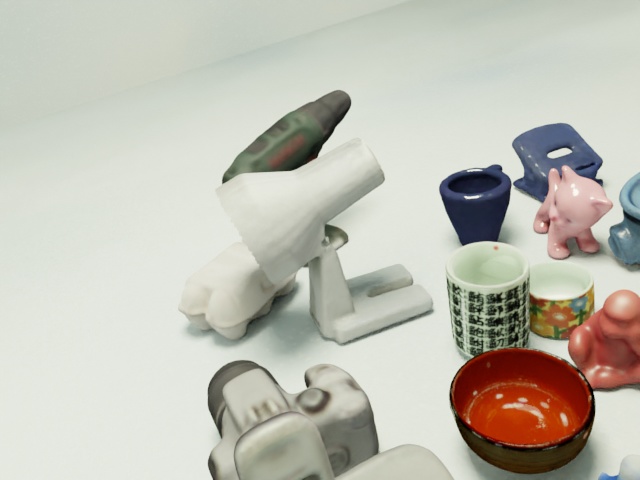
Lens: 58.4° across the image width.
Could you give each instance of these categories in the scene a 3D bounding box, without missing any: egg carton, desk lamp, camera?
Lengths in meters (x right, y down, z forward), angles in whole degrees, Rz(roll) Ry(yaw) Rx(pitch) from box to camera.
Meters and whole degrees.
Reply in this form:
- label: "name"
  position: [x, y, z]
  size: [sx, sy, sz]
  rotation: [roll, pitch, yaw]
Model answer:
- label: "egg carton"
  position: [-0.101, 0.060, 0.733]
  size: [0.107, 0.069, 0.151]
  rotation: [9, 36, 34]
- label: "desk lamp"
  position: [0.006, 0.002, 0.644]
  size: [0.203, 0.214, 0.117]
  rotation: [-18, 29, -10]
- label: "camera"
  position: [-0.041, 0.152, 0.513]
  size: [0.143, 0.101, 0.136]
  rotation: [-23, 31, -19]

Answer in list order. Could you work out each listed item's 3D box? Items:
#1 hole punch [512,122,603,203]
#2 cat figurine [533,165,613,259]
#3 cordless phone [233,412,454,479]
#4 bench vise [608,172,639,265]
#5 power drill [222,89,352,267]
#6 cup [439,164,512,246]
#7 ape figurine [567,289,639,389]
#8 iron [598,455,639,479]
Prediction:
- label: "hole punch"
  position: [0.352, -0.116, 0.847]
  size: [0.109, 0.091, 0.101]
  rotation: [-19, 29, -11]
- label: "cat figurine"
  position: [0.309, -0.044, 0.709]
  size: [0.067, 0.118, 0.127]
  rotation: [-10, 29, 5]
- label: "cordless phone"
  position: [0.026, 0.171, 0.366]
  size: [0.148, 0.185, 0.093]
  rotation: [-25, 31, -22]
- label: "bench vise"
  position: [0.426, -0.082, 0.623]
  size: [0.207, 0.220, 0.121]
  rotation: [-15, 29, -5]
- label: "power drill"
  position: [-0.025, -0.079, 0.807]
  size: [0.075, 0.209, 0.230]
  rotation: [18, 41, 43]
- label: "cup"
  position: [0.215, -0.043, 0.767]
  size: [0.091, 0.095, 0.118]
  rotation: [12, 37, 37]
- label: "ape figurine"
  position: [0.270, 0.086, 0.519]
  size: [0.076, 0.092, 0.077]
  rotation: [-33, 35, -32]
- label: "iron"
  position: [0.209, 0.198, 0.292]
  size: [0.119, 0.142, 0.257]
  rotation: [-17, 29, -8]
